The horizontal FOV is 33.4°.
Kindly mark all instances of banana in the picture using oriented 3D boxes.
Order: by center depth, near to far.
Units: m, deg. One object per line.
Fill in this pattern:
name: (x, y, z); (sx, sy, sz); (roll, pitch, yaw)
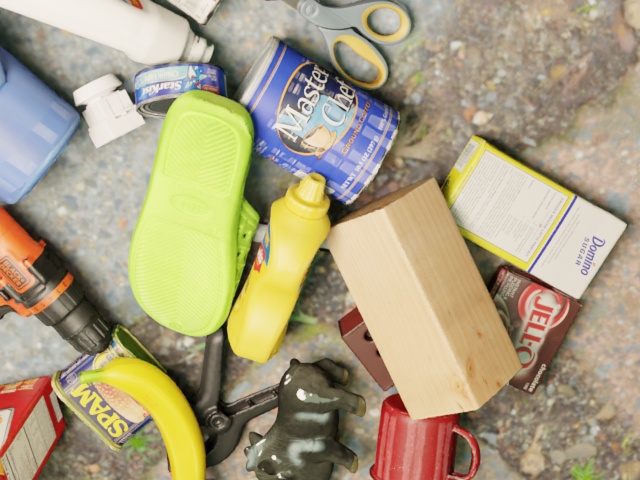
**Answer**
banana: (-0.156, 0.181, 1.049); (0.069, 0.037, 0.197); (-34, 114, -5)

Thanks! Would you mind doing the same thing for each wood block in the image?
wood block: (0.100, 0.057, 1.026); (0.091, 0.090, 0.206); (-21, 97, 46)

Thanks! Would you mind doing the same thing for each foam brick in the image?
foam brick: (0.062, 0.105, 1.091); (0.053, 0.051, 0.078); (-37, 106, 6)

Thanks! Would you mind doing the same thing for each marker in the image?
marker: (-0.007, 0.001, 1.074); (0.121, 0.020, 0.020); (9, 105, -7)

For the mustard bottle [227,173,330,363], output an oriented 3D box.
mustard bottle: (-0.034, 0.018, 1.010); (0.058, 0.096, 0.192); (19, 123, -6)

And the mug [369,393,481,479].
mug: (0.110, 0.210, 1.099); (0.117, 0.093, 0.081); (12, 103, 34)

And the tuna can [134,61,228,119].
tuna can: (-0.128, -0.137, 0.983); (0.086, 0.086, 0.034); (-5, 84, -3)

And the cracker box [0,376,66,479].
cracker box: (-0.350, 0.217, 0.999); (0.164, 0.213, 0.072); (-11, 110, 9)

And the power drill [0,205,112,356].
power drill: (-0.319, 0.075, 1.037); (0.188, 0.057, 0.184); (-34, 106, 17)

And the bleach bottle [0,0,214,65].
bleach bottle: (-0.217, -0.216, 0.965); (0.250, 0.102, 0.068); (21, 106, -18)

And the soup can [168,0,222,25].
soup can: (-0.130, -0.250, 0.967); (0.102, 0.068, 0.068); (32, 101, -13)

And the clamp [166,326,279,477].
clamp: (-0.111, 0.171, 1.104); (0.171, 0.039, 0.120); (-44, 105, 5)

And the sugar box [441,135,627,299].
sugar box: (0.207, -0.022, 1.070); (0.176, 0.048, 0.093); (28, 101, -15)

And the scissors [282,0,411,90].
scissors: (0.009, -0.223, 0.987); (0.096, 0.016, 0.201); (-41, 120, 5)

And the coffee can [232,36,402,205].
coffee can: (-0.010, -0.111, 0.998); (0.140, 0.103, 0.103); (30, 102, -12)

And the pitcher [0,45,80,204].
pitcher: (-0.335, -0.146, 0.946); (0.242, 0.149, 0.145); (38, 100, -17)

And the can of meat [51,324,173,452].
can of meat: (-0.205, 0.149, 1.083); (0.084, 0.057, 0.102); (-40, 105, 5)

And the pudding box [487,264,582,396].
pudding box: (0.204, 0.093, 1.104); (0.090, 0.039, 0.113); (23, 104, -11)
